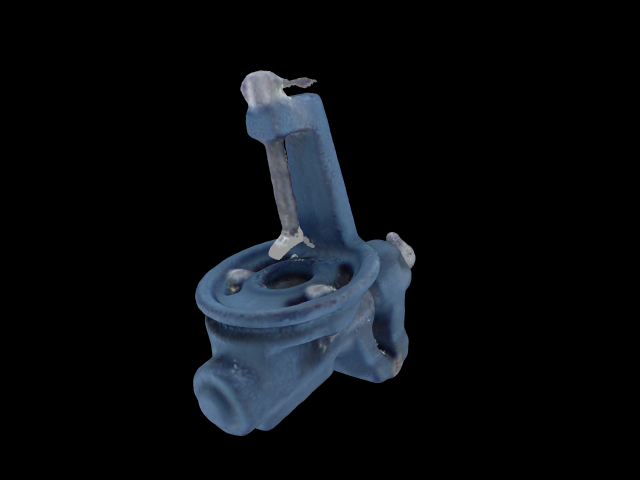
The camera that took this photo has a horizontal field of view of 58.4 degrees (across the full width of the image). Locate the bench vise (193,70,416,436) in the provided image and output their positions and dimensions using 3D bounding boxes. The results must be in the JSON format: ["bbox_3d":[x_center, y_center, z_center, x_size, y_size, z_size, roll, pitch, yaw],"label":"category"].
[{"bbox_3d":[-0.007,0.001,0.405,0.121,0.220,0.208,3,9,21],"label":"bench vise"}]
